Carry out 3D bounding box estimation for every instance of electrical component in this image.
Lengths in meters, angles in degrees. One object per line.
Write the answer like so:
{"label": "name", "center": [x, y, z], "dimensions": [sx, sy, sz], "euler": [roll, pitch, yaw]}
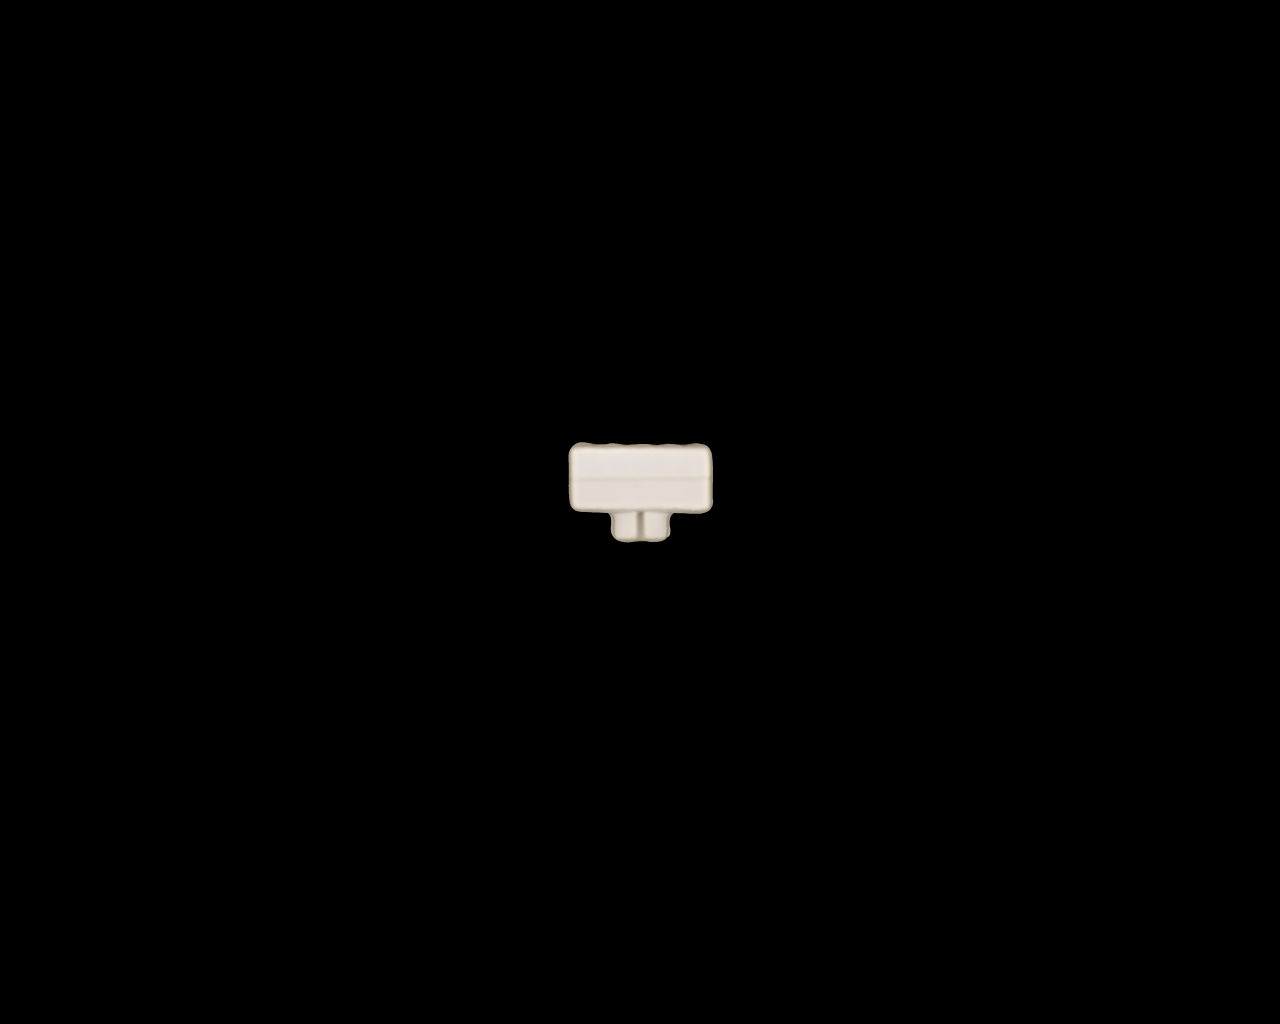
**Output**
{"label": "electrical component", "center": [0.001, -0.003, 0.650], "dimensions": [0.083, 0.075, 0.047], "euler": [0, 4, 0]}
